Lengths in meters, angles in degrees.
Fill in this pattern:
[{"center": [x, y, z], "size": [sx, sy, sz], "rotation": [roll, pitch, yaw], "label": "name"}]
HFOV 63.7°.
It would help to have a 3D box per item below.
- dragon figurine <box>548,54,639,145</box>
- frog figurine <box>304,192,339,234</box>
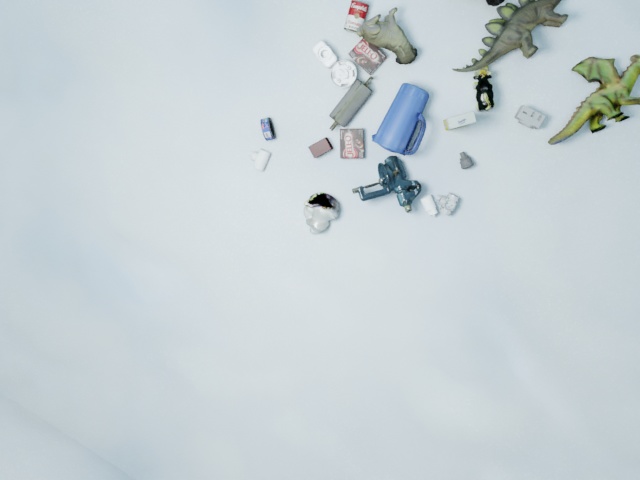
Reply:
[{"center": [0.948, -0.507, 1.769], "size": [0.409, 0.121, 0.245], "rotation": [-21, 79, 10], "label": "dragon figurine"}, {"center": [0.006, -0.100, 1.987], "size": [0.137, 0.126, 0.155], "rotation": [-3, 137, 2], "label": "frog figurine"}]
